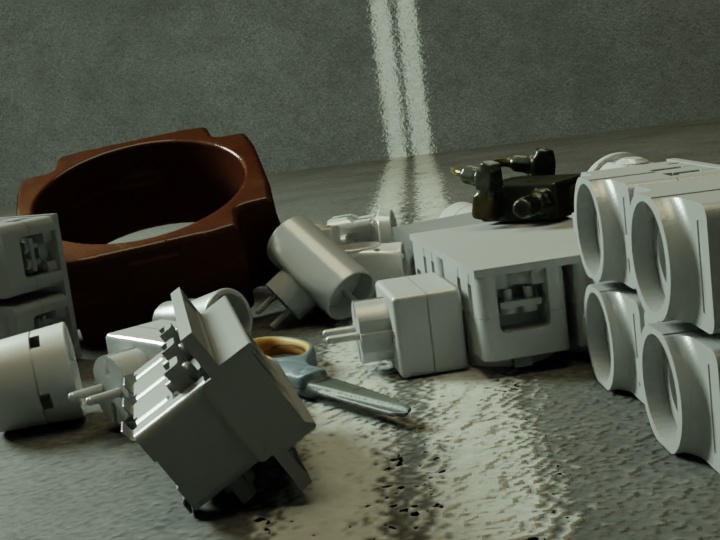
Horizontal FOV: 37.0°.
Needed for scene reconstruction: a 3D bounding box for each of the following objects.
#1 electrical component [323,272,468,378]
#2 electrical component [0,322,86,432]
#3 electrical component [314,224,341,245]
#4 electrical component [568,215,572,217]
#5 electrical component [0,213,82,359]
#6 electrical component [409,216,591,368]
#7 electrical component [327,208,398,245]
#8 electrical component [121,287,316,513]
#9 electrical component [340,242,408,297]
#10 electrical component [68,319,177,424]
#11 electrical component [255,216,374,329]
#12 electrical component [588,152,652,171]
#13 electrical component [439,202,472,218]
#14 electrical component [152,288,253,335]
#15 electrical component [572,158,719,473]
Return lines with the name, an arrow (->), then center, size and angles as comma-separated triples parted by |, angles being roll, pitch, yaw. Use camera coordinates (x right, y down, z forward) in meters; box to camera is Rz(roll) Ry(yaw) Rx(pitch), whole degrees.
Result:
electrical component -> 0.017, 0.034, 0.630 | 0.077, 0.047, 0.065 | -8, 9, -7
electrical component -> -0.183, 0.061, 0.602 | 0.047, 0.055, 0.055 | -13, 10, -11
electrical component -> -0.041, -0.008, 0.913 | 0.048, 0.055, 0.066 | -13, 11, -33
electrical component -> 0.207, -0.022, 0.823 | 0.100, 0.048, 0.100 | -3, 10, 25
electrical component -> -0.300, 0.020, 0.789 | 0.186, 0.105, 0.060 | -2, 11, 32
electrical component -> 0.103, 0.009, 0.673 | 0.105, 0.060, 0.186 | -8, 9, -7
electrical component -> 0.005, -0.025, 0.982 | 0.057, 0.058, 0.078 | -9, 8, 10
electrical component -> -0.067, 0.056, 0.481 | 0.063, 0.078, 0.121 | -38, 13, -5
electrical component -> 0.000, 0.000, 0.866 | 0.077, 0.044, 0.079 | -6, 9, 8
electrical component -> -0.117, 0.059, 0.578 | 0.077, 0.047, 0.066 | -15, 12, -41
electrical component -> -0.043, 0.010, 0.796 | 0.079, 0.043, 0.077 | -44, 55, -7
electrical component -> 0.241, -0.063, 0.962 | 0.080, 0.080, 0.051 | -9, 14, -12
electrical component -> 0.102, -0.031, 0.951 | 0.055, 0.055, 0.047 | -12, 14, -26
electrical component -> -0.112, 0.037, 0.743 | 0.065, 0.044, 0.044 | -6, 8, 40
electrical component -> 0.147, 0.010, 0.485 | 0.060, 0.105, 0.186 | -7, 9, -1
